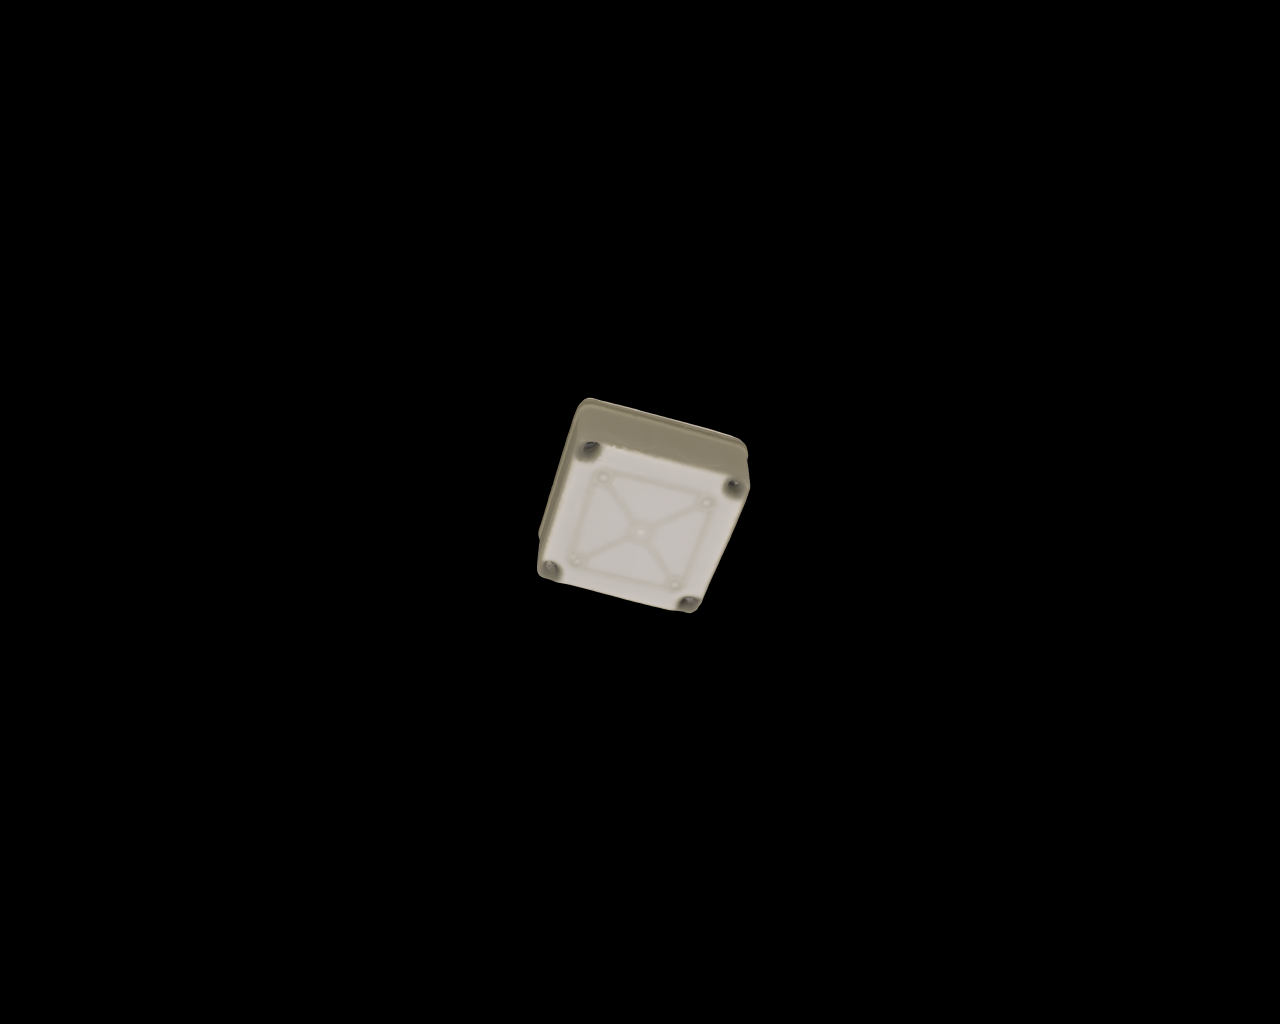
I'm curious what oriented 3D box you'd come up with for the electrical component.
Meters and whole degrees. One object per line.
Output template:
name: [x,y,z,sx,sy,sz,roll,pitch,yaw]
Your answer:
electrical component: [0.001,-0.003,0.650,0.109,0.108,0.056,15,32,-9]
